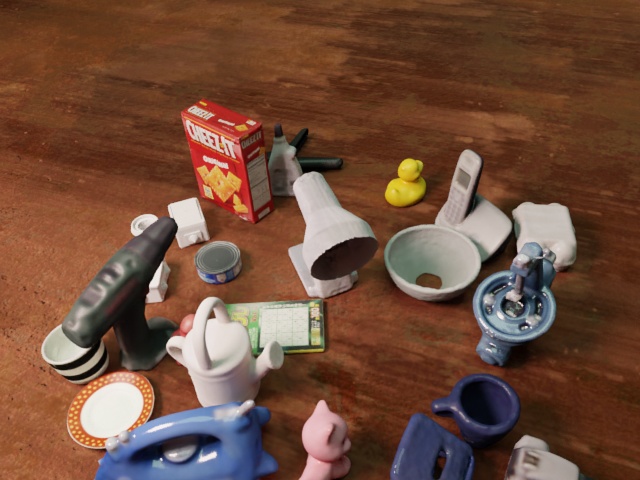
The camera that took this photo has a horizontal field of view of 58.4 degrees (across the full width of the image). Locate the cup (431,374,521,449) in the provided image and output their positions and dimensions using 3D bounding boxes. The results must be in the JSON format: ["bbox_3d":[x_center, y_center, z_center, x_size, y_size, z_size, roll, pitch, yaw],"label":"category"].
[{"bbox_3d":[0.211,0.248,0.795,0.117,0.095,0.091,-3,44,2],"label":"cup"}]

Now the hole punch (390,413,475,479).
[{"bbox_3d":[0.149,0.297,0.751,0.100,0.091,0.109,16,47,20],"label":"hole punch"}]

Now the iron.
[{"bbox_3d":[-0.192,0.275,0.762,0.258,0.142,0.118,-10,44,-7],"label":"iron"}]

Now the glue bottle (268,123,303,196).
[{"bbox_3d":[-0.077,-0.167,1.189,0.078,0.173,0.037,0,44,5],"label":"glue bottle"}]

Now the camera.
[{"bbox_3d":[0.294,0.326,0.704,0.136,0.101,0.143,16,47,19],"label":"camera"}]

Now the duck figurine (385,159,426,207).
[{"bbox_3d":[0.180,-0.126,1.191,0.077,0.086,0.105,32,54,32],"label":"duck figurine"}]

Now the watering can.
[{"bbox_3d":[-0.141,0.162,0.837,0.173,0.194,0.100,-8,44,-4],"label":"watering can"}]

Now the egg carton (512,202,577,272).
[{"bbox_3d":[0.415,-0.008,1.064,0.107,0.069,0.150,3,44,7],"label":"egg carton"}]

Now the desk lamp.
[{"bbox_3d":[0.009,0.003,0.977,0.118,0.214,0.202,-18,46,-14],"label":"desk lamp"}]

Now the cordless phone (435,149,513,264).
[{"bbox_3d":[0.287,-0.061,1.045,0.094,0.185,0.147,-27,48,-22],"label":"cordless phone"}]

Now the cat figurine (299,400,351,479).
[{"bbox_3d":[0.001,0.285,0.755,0.067,0.118,0.128,13,47,18],"label":"cat figurine"}]

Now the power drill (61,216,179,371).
[{"bbox_3d":[-0.288,0.100,0.902,0.075,0.209,0.230,20,49,23],"label":"power drill"}]

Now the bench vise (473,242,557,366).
[{"bbox_3d":[0.308,0.063,0.889,0.121,0.220,0.207,12,46,16],"label":"bench vise"}]

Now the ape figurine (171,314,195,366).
[{"bbox_3d":[-0.203,0.155,0.923,0.077,0.092,0.076,23,50,26],"label":"ape figurine"}]

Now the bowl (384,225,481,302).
[{"bbox_3d":[0.196,0.053,1.013,0.167,0.075,0.167,-2,44,2],"label":"bowl"}]
